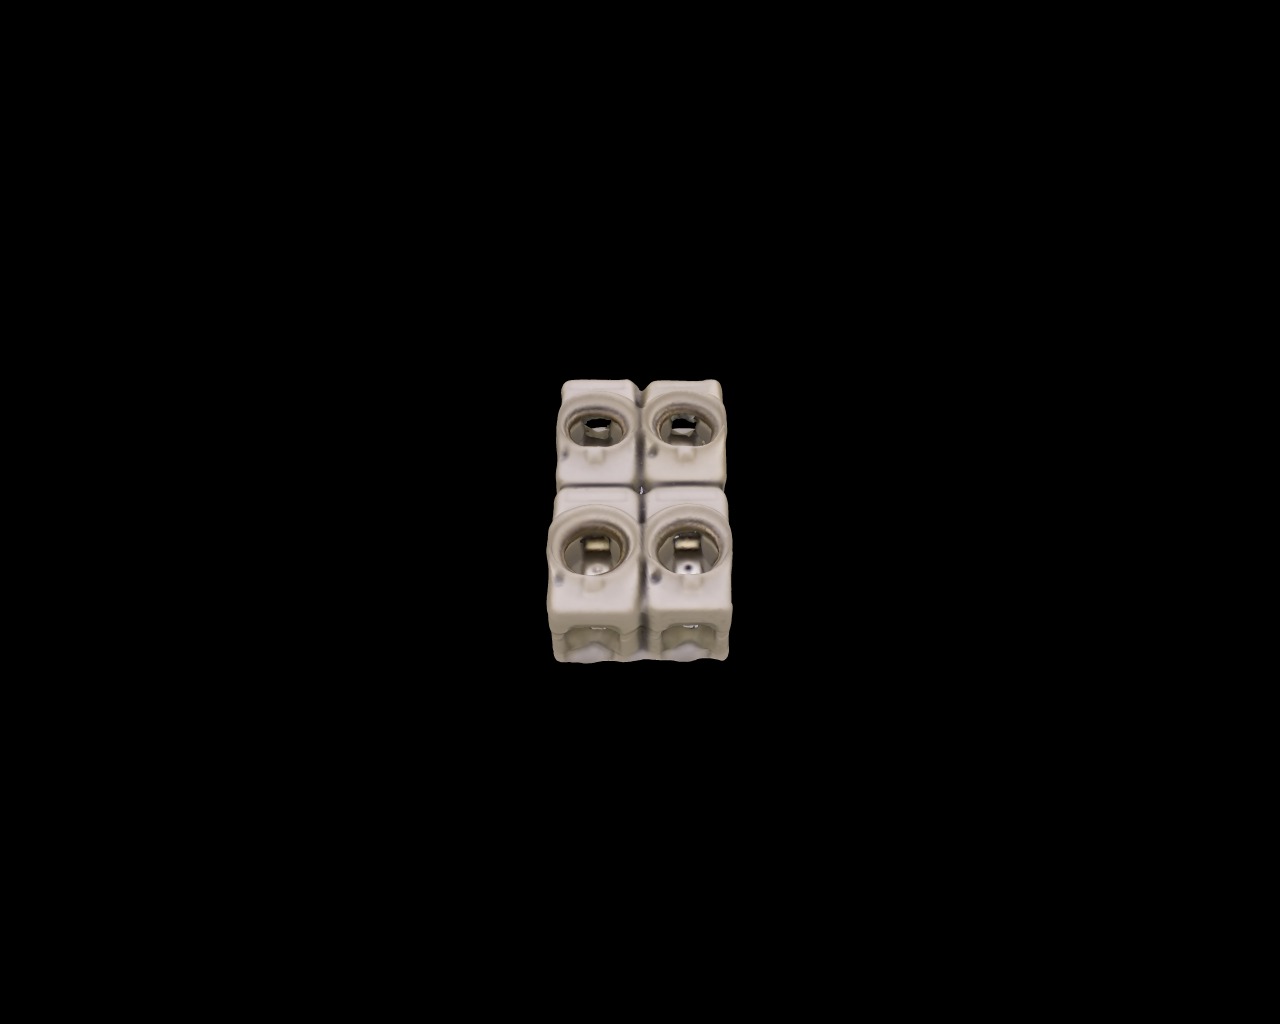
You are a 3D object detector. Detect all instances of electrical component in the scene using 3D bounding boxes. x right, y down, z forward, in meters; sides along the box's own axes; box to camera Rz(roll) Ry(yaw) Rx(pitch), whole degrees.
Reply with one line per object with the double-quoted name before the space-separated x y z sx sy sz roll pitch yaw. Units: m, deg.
"electrical component" 0.001 -0.003 0.650 0.105 0.186 0.060 0 -39 0
